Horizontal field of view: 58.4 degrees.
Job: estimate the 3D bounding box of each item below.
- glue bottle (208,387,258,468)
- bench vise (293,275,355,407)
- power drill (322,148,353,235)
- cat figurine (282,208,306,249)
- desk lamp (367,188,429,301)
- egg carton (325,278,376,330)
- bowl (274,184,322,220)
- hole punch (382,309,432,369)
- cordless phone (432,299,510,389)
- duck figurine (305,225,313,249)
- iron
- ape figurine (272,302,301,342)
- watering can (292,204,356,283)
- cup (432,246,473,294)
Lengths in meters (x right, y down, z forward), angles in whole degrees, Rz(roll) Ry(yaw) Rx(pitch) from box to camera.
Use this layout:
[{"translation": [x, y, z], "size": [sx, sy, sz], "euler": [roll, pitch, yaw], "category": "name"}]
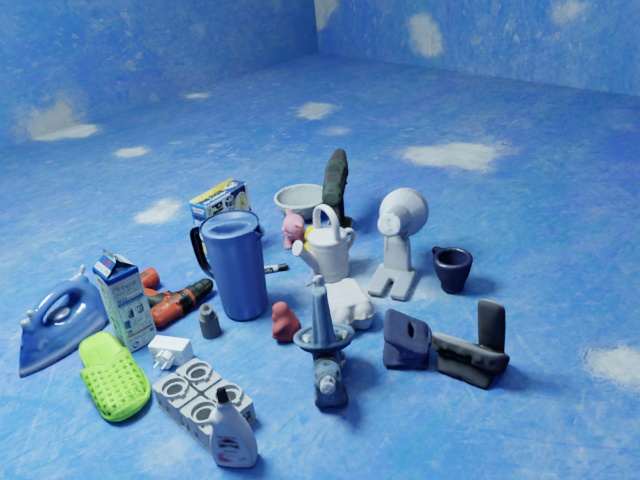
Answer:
[{"translation": [-0.152, 0.310, 0.955], "size": [0.078, 0.173, 0.037], "euler": [-2, 30, 7], "category": "glue bottle"}, {"translation": [0.020, 0.190, 1.084], "size": [0.122, 0.220, 0.206], "euler": [-15, 31, -15], "category": "bench vise"}, {"translation": [0.050, -0.128, 1.636], "size": [0.075, 0.209, 0.229], "euler": [-1, 31, 9], "category": "power drill"}, {"translation": [-0.075, -0.042, 1.600], "size": [0.067, 0.118, 0.127], "euler": [-8, 30, -3], "category": "cat figurine"}, {"translation": [0.188, 0.001, 1.386], "size": [0.117, 0.214, 0.203], "euler": [6, 32, 20], "category": "desk lamp"}, {"translation": [0.057, 0.148, 1.300], "size": [0.107, 0.069, 0.150], "euler": [-14, 31, -14], "category": "egg carton"}, {"translation": [-0.054, -0.105, 1.749], "size": [0.167, 0.075, 0.167], "euler": [-4, 30, 3], "category": "bowl"}, {"translation": [0.178, 0.198, 1.171], "size": [0.101, 0.091, 0.108], "euler": [0, 31, 10], "category": "hole punch"}, {"translation": [0.289, 0.177, 1.096], "size": [0.147, 0.185, 0.094], "euler": [12, 35, 28], "category": "cordless phone"}, {"translation": [-0.015, 0.005, 1.542], "size": [0.077, 0.086, 0.104], "euler": [-9, 30, -6], "category": "duck figurine"}, {"translation": [-0.596, 0.173, 1.297], "size": [0.118, 0.142, 0.259], "euler": [8, 33, 22], "category": "iron"}, {"translation": [-0.081, 0.174, 1.256], "size": [0.076, 0.092, 0.078], "euler": [12, 35, 28], "category": "ape figurine"}, {"translation": [0.015, 0.006, 1.427], "size": [0.100, 0.194, 0.173], "euler": [14, 36, 31], "category": "watering can"}, {"translation": [0.305, 0.073, 1.361], "size": [0.092, 0.095, 0.117], "euler": [-20, 33, -23], "category": "cup"}]
